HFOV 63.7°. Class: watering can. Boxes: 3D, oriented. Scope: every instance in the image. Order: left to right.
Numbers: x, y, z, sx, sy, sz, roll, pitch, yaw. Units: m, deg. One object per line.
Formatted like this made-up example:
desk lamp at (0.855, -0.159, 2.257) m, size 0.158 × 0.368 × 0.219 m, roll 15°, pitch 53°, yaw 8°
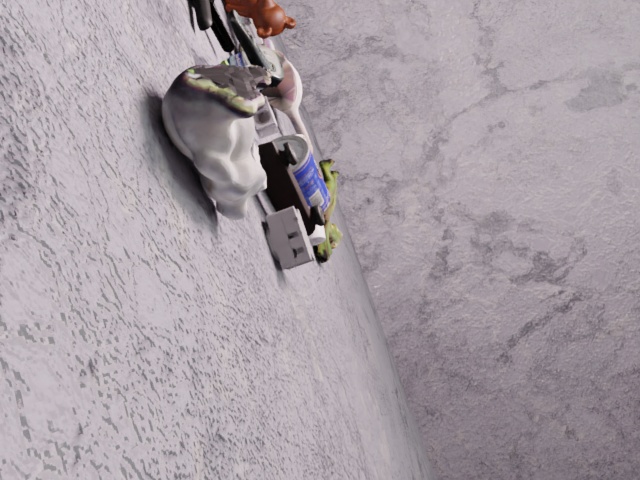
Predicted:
watering can at (-0.090, -0.388, 1.409) m, size 0.104 × 0.345 × 0.227 m, roll -20°, pitch 10°, yaw 8°

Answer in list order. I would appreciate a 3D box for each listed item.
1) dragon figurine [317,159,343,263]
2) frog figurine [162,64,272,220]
dragon figurine at (0.004, -0.065, 1.297) m, size 0.122 × 0.245 × 0.407 m, roll -12°, pitch -11°, yaw 9°
frog figurine at (-0.115, -0.105, 0.567) m, size 0.123 × 0.156 × 0.140 m, roll 3°, pitch 38°, yaw -23°
